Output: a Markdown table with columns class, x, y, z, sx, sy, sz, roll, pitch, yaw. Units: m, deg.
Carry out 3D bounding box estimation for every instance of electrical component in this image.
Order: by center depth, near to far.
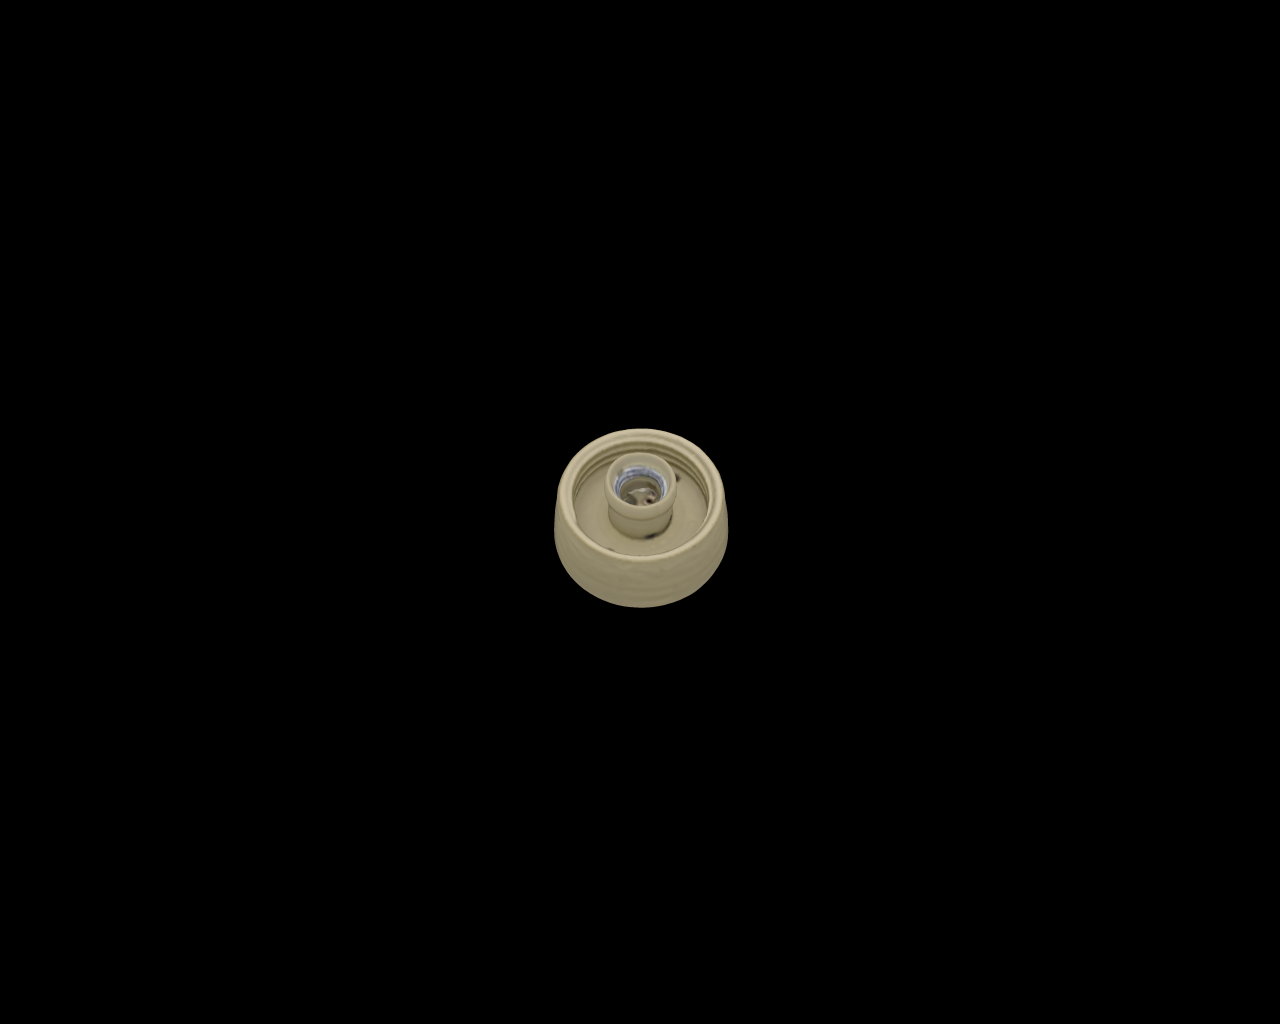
| class | x | y | z | sx | sy | sz | roll | pitch | yaw |
| --- | --- | --- | --- | --- | --- | --- | --- | --- | --- |
| electrical component | 0.001 | -0.003 | 0.650 | 0.108 | 0.108 | 0.060 | 0 | -34 | 0 |
